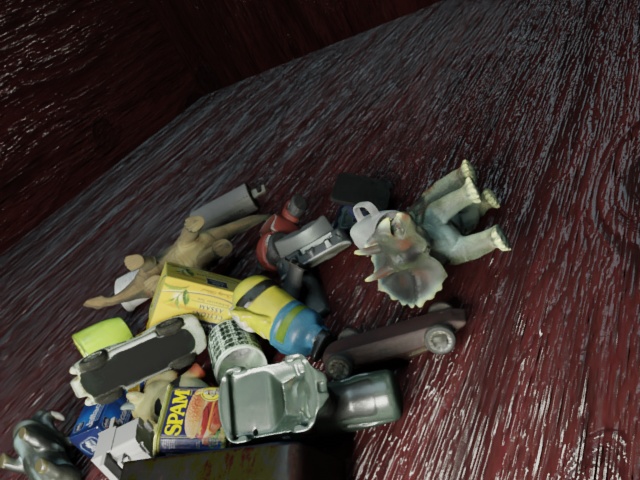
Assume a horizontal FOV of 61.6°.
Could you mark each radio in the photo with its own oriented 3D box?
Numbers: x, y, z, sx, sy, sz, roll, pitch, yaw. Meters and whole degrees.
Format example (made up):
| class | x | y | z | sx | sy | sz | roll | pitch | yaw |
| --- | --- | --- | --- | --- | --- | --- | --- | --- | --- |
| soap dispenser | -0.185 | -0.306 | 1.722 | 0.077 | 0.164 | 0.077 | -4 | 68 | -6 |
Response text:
| class | x | y | z | sx | sy | sz | roll | pitch | yaw |
| --- | --- | --- | --- | --- | --- | --- | --- | --- | --- |
| radio | -0.091 | 0.270 | 0.569 | 0.230 | 0.131 | 0.073 | -16 | 54 | 25 |

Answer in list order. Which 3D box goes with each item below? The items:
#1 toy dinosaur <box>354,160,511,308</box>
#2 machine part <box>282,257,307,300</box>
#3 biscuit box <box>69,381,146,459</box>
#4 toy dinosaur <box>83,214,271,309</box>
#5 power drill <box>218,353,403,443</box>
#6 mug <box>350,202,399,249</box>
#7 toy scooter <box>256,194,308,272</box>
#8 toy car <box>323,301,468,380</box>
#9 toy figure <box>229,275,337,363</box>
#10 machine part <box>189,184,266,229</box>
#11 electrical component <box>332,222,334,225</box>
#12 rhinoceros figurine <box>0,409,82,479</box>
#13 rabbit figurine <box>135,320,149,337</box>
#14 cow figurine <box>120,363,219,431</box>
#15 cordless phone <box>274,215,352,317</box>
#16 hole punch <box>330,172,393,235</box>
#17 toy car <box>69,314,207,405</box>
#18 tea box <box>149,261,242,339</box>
| class | x | y | z | sx | sy | sz | roll | pitch | yaw |
| --- | --- | --- | --- | --- | --- | --- | --- | --- | --- |
| toy dinosaur | 0.175 | -0.019 | 0.823 | 0.192 | 0.131 | 0.405 | -29 | 4 | 22 |
| machine part | -0.055 | 0.099 | 0.886 | 0.084 | 0.039 | 0.139 | 2 | 76 | 48 |
| biscuit box | -0.353 | 0.270 | 0.921 | 0.063 | 0.059 | 0.203 | -24 | 27 | 12 |
| toy dinosaur | -0.265 | 0.030 | 1.129 | 0.471 | 0.105 | 0.198 | -29 | -6 | -30 |
| power drill | -0.031 | 0.192 | 0.604 | 0.232 | 0.207 | 0.086 | -16 | 59 | 15 |
| mug | 0.092 | -0.017 | 0.932 | 0.081 | 0.109 | 0.107 | -48 | 18 | -19 |
| toy scooter | -0.090 | -0.001 | 1.107 | 0.135 | 0.075 | 0.184 | -35 | 29 | 48 |
| toy car | 0.098 | 0.136 | 0.709 | 0.202 | 0.053 | 0.089 | -19 | 8 | 18 |
| toy figure | -0.055 | 0.118 | 0.807 | 0.180 | 0.082 | 0.089 | 21 | 57 | 28 |
| machine part | -0.247 | -0.075 | 1.393 | 0.243 | 0.079 | 0.079 | -26 | 27 | 5 |
| electrical component | -0.002 | -0.003 | 1.085 | 0.063 | 0.021 | 0.094 | -4 | 37 | 41 |
| rhinoceros figurine | -0.426 | 0.332 | 0.839 | 0.191 | 0.112 | 0.073 | 29 | 91 | 45 |
| rabbit figurine | -0.272 | 0.164 | 0.999 | 0.173 | 0.121 | 0.162 | -17 | 35 | 53 |
| cow figurine | -0.211 | 0.249 | 0.795 | 0.127 | 0.085 | 0.195 | -36 | 27 | -25 |
| cordless phone | 0.003 | 0.055 | 0.940 | 0.147 | 0.088 | 0.184 | -29 | 38 | 1 |
| hole punch | 0.080 | -0.065 | 1.059 | 0.116 | 0.092 | 0.142 | 10 | 35 | 8 |
| toy car | -0.271 | 0.178 | 0.811 | 0.202 | 0.073 | 0.056 | -24 | 13 | -18 |
| tea box | -0.188 | 0.108 | 0.893 | 0.098 | 0.169 | 0.068 | -69 | 23 | 14 |
